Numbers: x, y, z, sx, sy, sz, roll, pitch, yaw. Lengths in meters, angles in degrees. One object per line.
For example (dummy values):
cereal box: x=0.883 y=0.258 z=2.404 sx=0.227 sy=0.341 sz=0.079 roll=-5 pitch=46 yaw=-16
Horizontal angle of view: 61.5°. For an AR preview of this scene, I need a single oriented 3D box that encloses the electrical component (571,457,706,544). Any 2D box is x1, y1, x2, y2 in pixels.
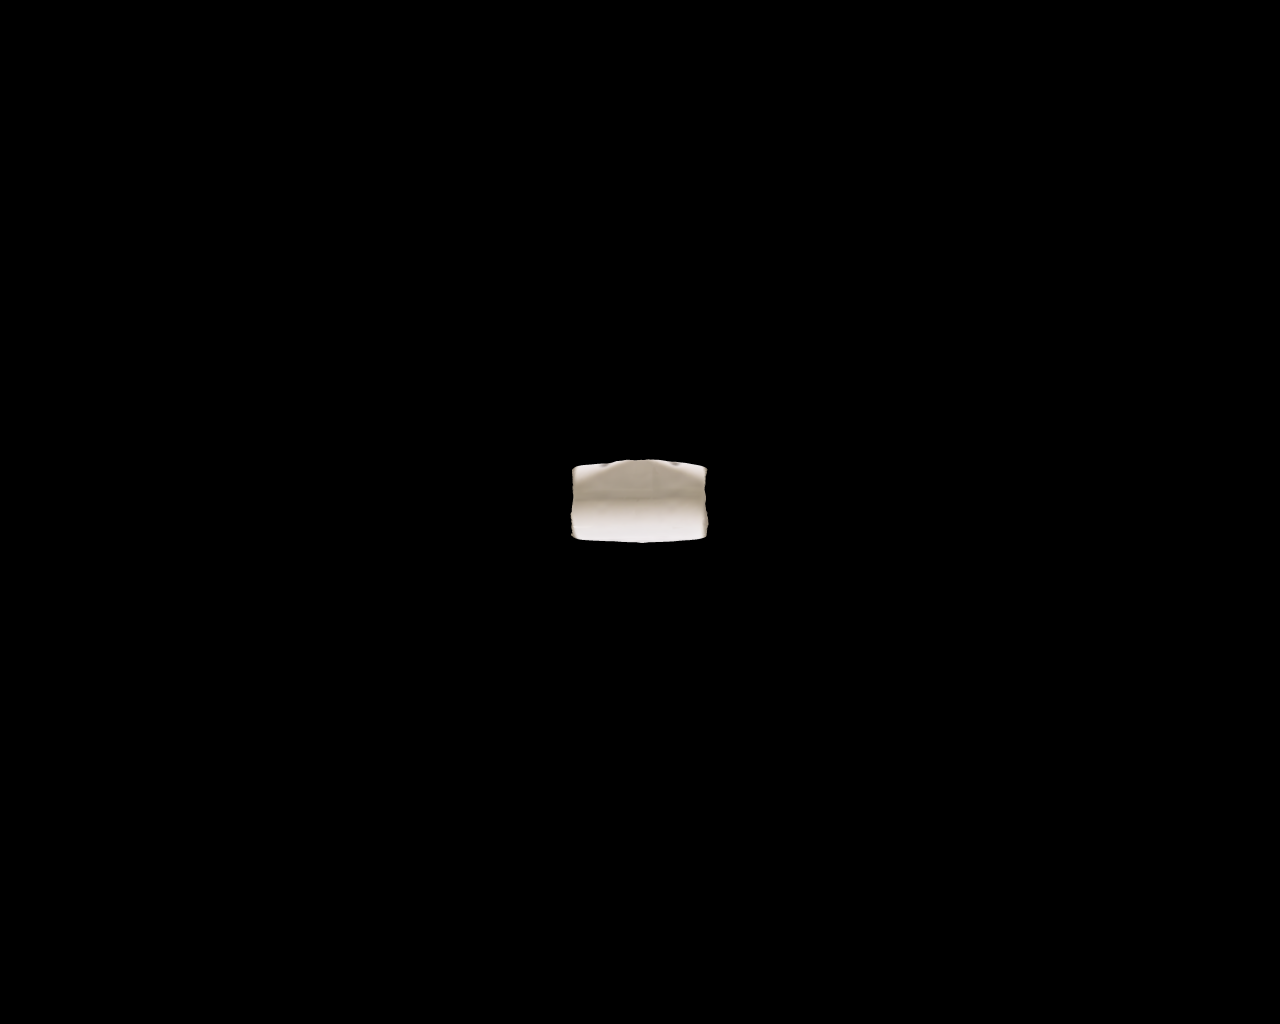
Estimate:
electrical component: x=0.001 y=-0.003 z=0.650 sx=0.077 sy=0.044 sz=0.079 roll=0 pitch=-11 yaw=2
